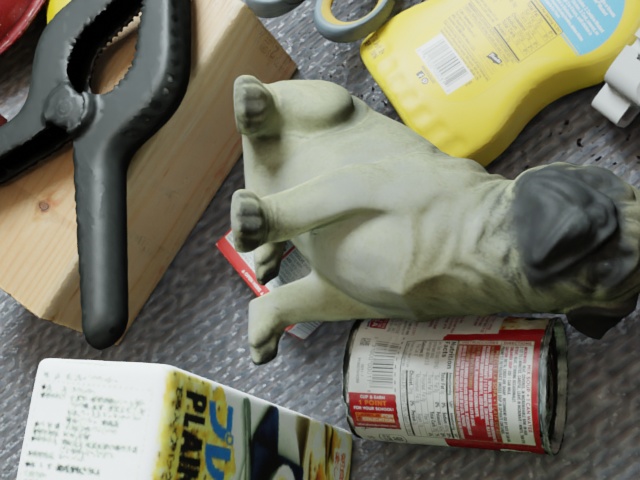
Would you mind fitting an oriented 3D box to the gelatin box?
[{"bbox_3d":[-0.004,0.001,0.611,0.089,0.030,0.073,-44,63,3],"label":"gelatin box"}]

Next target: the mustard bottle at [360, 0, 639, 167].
[{"bbox_3d":[0.123,-0.122,0.582,0.192,0.058,0.096,-35,67,9],"label":"mustard bottle"}]

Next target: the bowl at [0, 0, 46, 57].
[{"bbox_3d":[-0.252,-0.193,0.734,0.162,0.055,0.162,-13,65,30],"label":"bowl"}]

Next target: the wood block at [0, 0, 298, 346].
[{"bbox_3d":[-0.116,-0.054,0.638,0.091,0.090,0.206,32,87,25],"label":"wood block"}]

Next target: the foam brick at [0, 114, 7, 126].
[{"bbox_3d":[-0.250,-0.067,0.701,0.051,0.078,0.053,-9,69,19],"label":"foam brick"}]

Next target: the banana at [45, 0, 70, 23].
[{"bbox_3d":[-0.173,-0.105,0.704,0.070,0.037,0.198,3,75,22],"label":"banana"}]

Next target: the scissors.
[{"bbox_3d":[0.049,-0.180,0.621,0.201,0.016,0.096,-34,59,-10],"label":"scissors"}]

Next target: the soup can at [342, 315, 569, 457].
[{"bbox_3d":[0.069,0.071,0.540,0.102,0.068,0.068,0,74,22],"label":"soup can"}]

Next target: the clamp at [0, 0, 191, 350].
[{"bbox_3d":[-0.122,-0.056,0.570,0.165,0.036,0.210,34,92,24],"label":"clamp"}]
